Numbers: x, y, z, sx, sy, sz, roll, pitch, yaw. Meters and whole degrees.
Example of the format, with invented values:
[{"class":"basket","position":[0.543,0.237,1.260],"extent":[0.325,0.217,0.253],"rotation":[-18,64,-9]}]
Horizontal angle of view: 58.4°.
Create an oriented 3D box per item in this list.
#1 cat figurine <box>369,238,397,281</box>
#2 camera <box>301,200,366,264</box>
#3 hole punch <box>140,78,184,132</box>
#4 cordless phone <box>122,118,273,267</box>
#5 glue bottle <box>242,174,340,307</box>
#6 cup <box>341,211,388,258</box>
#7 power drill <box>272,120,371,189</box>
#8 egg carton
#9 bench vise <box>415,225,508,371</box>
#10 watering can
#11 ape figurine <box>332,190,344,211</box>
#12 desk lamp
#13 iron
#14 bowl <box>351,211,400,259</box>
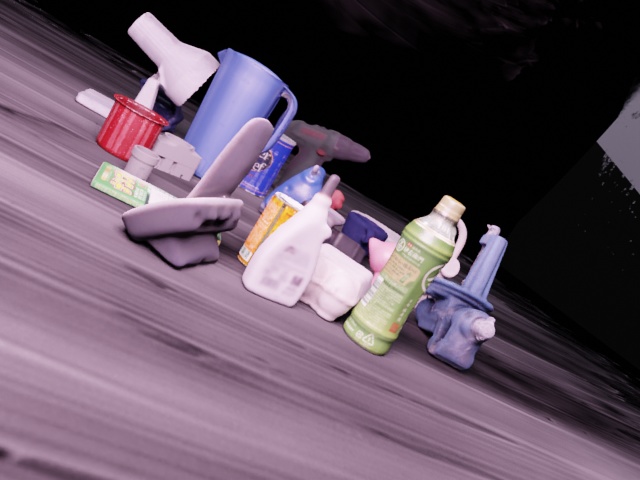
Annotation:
[{"class":"cat figurine","position":[0.123,0.055,0.989],"extent":[0.067,0.117,0.127],"rotation":[22,15,-43]},{"class":"camera","position":[0.009,0.003,0.946],"extent":[0.137,0.101,0.143],"rotation":[32,11,1]},{"class":"hole punch","position":[-0.367,-0.307,1.306],"extent":[0.108,0.091,0.101],"rotation":[32,11,1]},{"class":"cordless phone","position":[-0.129,-0.068,0.660],"extent":[0.094,0.185,0.148],"rotation":[33,11,7]},{"class":"glue bottle","position":[-0.023,-0.004,0.700],"extent":[0.078,0.173,0.037],"rotation":[26,12,-28]},{"class":"cup","position":[0.076,0.007,1.130],"extent":[0.092,0.095,0.117],"rotation":[30,11,-10]},{"class":"power drill","position":[-0.016,-0.190,1.445],"extent":[0.229,0.208,0.076],"rotation":[33,11,6]},{"class":"egg carton","position":[0.015,0.057,0.809],"extent":[0.107,0.069,0.150],"rotation":[34,11,10]},{"class":"bench vise","position":[0.253,0.090,0.923],"extent":[0.122,0.219,0.207],"rotation":[26,12,-30]},{"class":"watering can","position":[0.223,0.039,1.132],"extent":[0.101,0.194,0.172],"rotation":[24,14,-37]},{"class":"ape figurine","position":[0.025,-0.076,1.364],"extent":[0.076,0.092,0.078],"rotation":[34,11,11]},{"class":"desk lamp","position":[-0.330,-0.317,1.126],"extent":[0.204,0.213,0.117],"rotation":[28,11,-18]},{"class":"iron","position":[-0.029,-0.096,1.171],"extent":[0.118,0.141,0.258],"rotation":[32,11,-1]},{"class":"bowl","position":[0.127,0.003,1.339],"extent":[0.167,0.074,0.167],"rotation":[31,11,-6]}]
